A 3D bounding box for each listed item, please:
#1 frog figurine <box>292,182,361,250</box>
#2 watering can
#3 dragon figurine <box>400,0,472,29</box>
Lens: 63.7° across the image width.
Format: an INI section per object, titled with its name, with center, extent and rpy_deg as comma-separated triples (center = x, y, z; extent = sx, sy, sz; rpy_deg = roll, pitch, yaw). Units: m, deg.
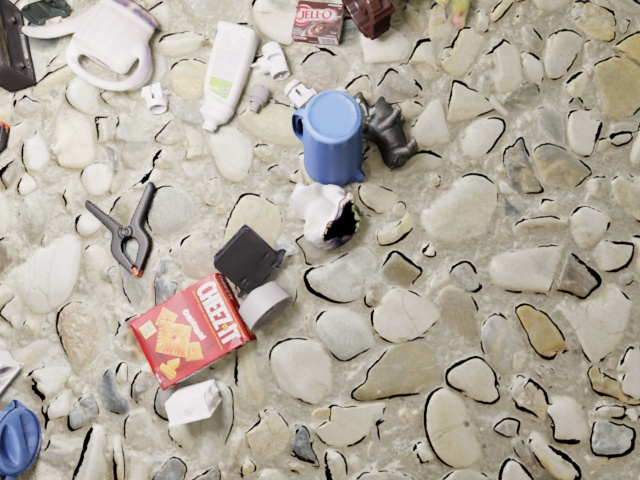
[frog figurine]
center = 0.003, -0.056, 1.105
extent = 0.161, 0.122, 0.137
rpy_deg = 22, 93, 45
[watering can]
center = -0.533, -0.496, 1.229
extent = 0.349, 0.103, 0.225
rpy_deg = 32, 85, 10
[dragon figurine]
center = 0.206, -0.651, 1.189
extent = 0.244, 0.120, 0.413
rpy_deg = -27, 80, -15
